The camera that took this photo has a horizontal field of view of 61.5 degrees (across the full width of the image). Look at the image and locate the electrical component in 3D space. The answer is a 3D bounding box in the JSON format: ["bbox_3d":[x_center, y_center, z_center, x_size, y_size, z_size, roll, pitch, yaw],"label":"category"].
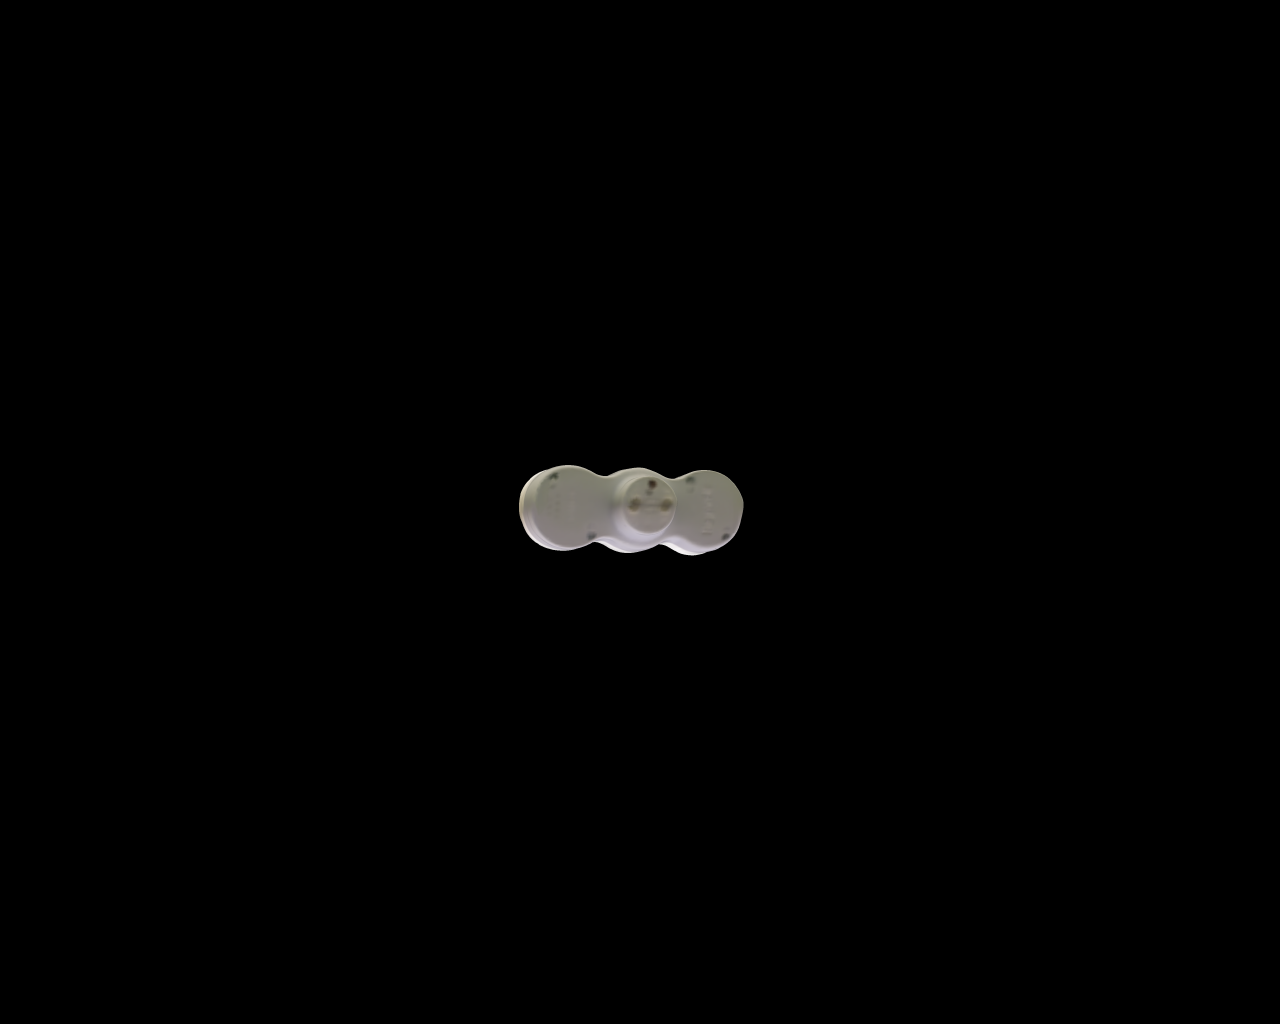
[{"bbox_3d":[0.001,-0.003,0.650,0.138,0.052,0.073,2,-7,-18],"label":"electrical component"}]
